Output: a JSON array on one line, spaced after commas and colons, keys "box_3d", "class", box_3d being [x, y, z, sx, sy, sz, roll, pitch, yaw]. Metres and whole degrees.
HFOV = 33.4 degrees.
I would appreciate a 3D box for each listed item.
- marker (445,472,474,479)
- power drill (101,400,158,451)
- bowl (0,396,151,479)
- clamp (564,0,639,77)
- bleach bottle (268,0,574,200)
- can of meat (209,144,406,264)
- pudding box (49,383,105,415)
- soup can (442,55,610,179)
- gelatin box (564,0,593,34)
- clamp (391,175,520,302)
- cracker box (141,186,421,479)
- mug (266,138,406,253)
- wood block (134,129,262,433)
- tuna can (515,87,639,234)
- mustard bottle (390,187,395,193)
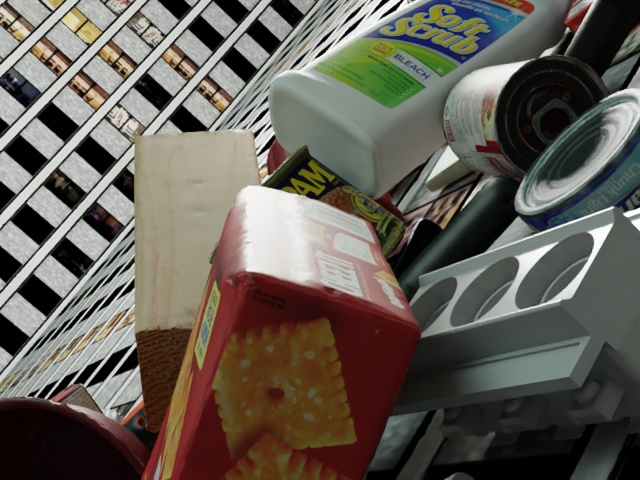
[{"box_3d": [0.019, 0.129, 0.444, 0.121, 0.020, 0.020, -39, 15, 35], "class": "marker"}, {"box_3d": [-0.142, 0.142, 0.873, 0.188, 0.057, 0.184, -48, 15, 10], "class": "power drill"}, {"box_3d": [-0.143, 0.157, 0.620, 0.162, 0.162, 0.055, -42, -3, 25], "class": "bowl"}, {"box_3d": [0.188, -0.163, 0.573, 0.164, 0.036, 0.210, -46, -16, -3], "class": "clamp"}, {"box_3d": [0.087, -0.132, 0.728, 0.250, 0.103, 0.068, -40, -31, -27], "class": "bleach bottle"}, {"box_3d": [-0.004, 0.001, 0.641, 0.058, 0.084, 0.102, -57, -5, 37], "class": "can of meat"}, {"box_3d": [-0.163, 0.164, 0.695, 0.089, 0.113, 0.039, -37, 5, -29], "class": "pudding box"}, {"box_3d": [0.116, -0.070, 0.618, 0.068, 0.068, 0.102, -48, 11, -2], "class": "soup can"}, {"box_3d": [0.209, -0.175, 0.720, 0.073, 0.030, 0.089, -34, 17, 43], "class": "gelatin box"}, {"box_3d": [0.048, 0.034, 0.589, 0.171, 0.039, 0.120, -55, 2, -29], "class": "clamp"}, {"box_3d": [-0.037, 0.096, 0.442, 0.164, 0.072, 0.214, -104, 35, -75], "class": "cracker box"}, {"box_3d": [0.008, -0.026, 0.761, 0.093, 0.117, 0.081, -12, 54, 1], "class": "mug"}, {"box_3d": [-0.078, 0.020, 0.723, 0.206, 0.090, 0.091, -102, 9, -51], "class": "wood block"}, {"box_3d": [0.135, -0.032, 0.513, 0.086, 0.033, 0.086, -45, 12, 12], "class": "tuna can"}, {"box_3d": [0.018, -0.051, 0.919, 0.096, 0.058, 0.192, -53, 13, -27], "class": "mustard bottle"}]
